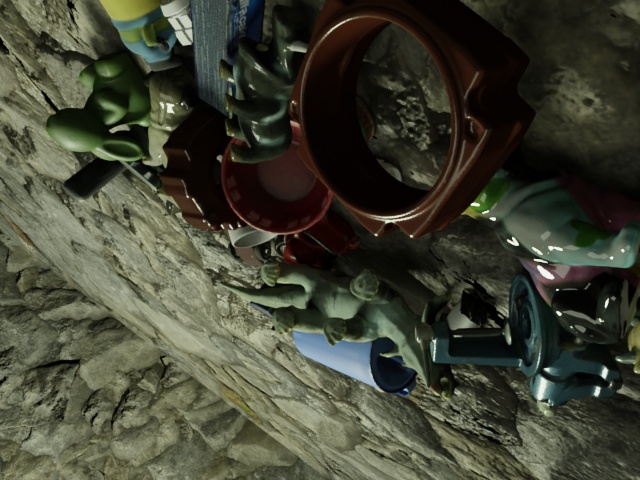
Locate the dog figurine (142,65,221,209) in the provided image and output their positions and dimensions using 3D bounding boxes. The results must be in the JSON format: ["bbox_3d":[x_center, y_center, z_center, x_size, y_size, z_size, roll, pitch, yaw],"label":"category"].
[{"bbox_3d":[-0.197,-0.145,0.803,0.172,0.121,0.190,45,152,10],"label":"dog figurine"}]

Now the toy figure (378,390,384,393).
[{"bbox_3d":[0.129,0.272,1.105,0.058,0.064,0.154,-15,135,2],"label":"toy figure"}]

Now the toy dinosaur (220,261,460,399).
[{"bbox_3d":[0.038,0.100,0.817,0.405,0.131,0.192,15,176,44],"label":"toy dinosaur"}]

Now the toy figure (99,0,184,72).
[{"bbox_3d":[-0.234,-0.298,0.675,0.082,0.089,0.179,17,143,25],"label":"toy figure"}]

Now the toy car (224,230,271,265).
[{"bbox_3d":[-0.157,-0.034,1.003,0.089,0.053,0.201,-3,130,33],"label":"toy car"}]

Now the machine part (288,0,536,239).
[{"bbox_3d":[0.070,-0.117,0.495,0.201,0.087,0.201,49,136,20],"label":"machine part"}]

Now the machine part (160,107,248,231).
[{"bbox_3d":[-0.142,-0.101,0.772,0.056,0.179,0.179,10,140,37],"label":"machine part"}]

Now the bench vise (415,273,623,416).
[{"bbox_3d":[0.237,0.128,0.655,0.241,0.129,0.223,-2,134,3],"label":"bench vise"}]

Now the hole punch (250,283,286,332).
[{"bbox_3d":[-0.070,0.101,1.022,0.092,0.142,0.115,41,163,6],"label":"hole punch"}]

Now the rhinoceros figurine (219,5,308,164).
[{"bbox_3d":[-0.058,-0.169,0.617,0.112,0.073,0.190,-1,137,-15],"label":"rhinoceros figurine"}]

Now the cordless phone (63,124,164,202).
[{"bbox_3d":[-0.356,-0.116,0.983,0.146,0.184,0.089,42,147,-4],"label":"cordless phone"}]

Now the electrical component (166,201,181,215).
[{"bbox_3d":[-0.258,-0.072,1.057,0.045,0.078,0.102,62,146,8],"label":"electrical component"}]

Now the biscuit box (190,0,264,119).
[{"bbox_3d":[-0.110,-0.242,0.641,0.063,0.059,0.202,36,152,10],"label":"biscuit box"}]

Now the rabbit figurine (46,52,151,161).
[{"bbox_3d":[-0.361,-0.199,0.881,0.121,0.170,0.158,11,140,42],"label":"rabbit figurine"}]

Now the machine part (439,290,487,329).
[{"bbox_3d":[0.219,0.131,0.815,0.084,0.039,0.138,36,154,23],"label":"machine part"}]

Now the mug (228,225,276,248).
[{"bbox_3d":[-0.124,-0.047,0.901,0.109,0.081,0.107,-43,62,63],"label":"mug"}]

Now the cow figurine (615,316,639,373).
[{"bbox_3d":[0.365,0.080,0.519,0.127,0.085,0.194,11,143,33],"label":"cow figurine"}]

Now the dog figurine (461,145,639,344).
[{"bbox_3d":[0.211,-0.009,0.544,0.219,0.108,0.191,21,134,38],"label":"dog figurine"}]

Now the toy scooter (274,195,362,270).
[{"bbox_3d":[-0.002,-0.003,0.846,0.135,0.075,0.183,31,146,12],"label":"toy scooter"}]
